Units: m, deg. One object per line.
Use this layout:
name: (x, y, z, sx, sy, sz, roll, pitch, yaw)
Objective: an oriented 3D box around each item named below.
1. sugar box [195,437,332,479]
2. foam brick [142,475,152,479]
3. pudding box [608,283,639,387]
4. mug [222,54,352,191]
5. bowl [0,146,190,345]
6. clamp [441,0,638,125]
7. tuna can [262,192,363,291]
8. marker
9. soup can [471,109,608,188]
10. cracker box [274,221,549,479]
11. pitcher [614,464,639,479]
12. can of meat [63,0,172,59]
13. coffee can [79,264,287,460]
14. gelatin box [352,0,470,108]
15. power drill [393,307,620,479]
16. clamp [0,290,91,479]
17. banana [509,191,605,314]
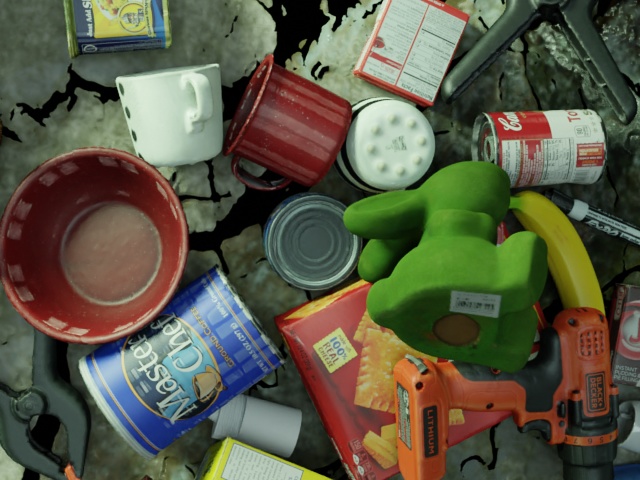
sugar box: (-0.016, 0.225, 0.919, 0.176, 0.093, 0.048, 26, 68, -8)
foam brick: (-0.142, 0.254, 0.928, 0.078, 0.053, 0.051, 44, 88, -8)
pudding box: (0.320, 0.092, 0.983, 0.113, 0.039, 0.090, 9, 94, -9)
mug: (-0.031, -0.087, 0.899, 0.081, 0.093, 0.117, 25, 122, -14)
bowl: (-0.181, 0.007, 0.884, 0.162, 0.055, 0.162, -1, 82, 7)
clamp: (0.187, -0.201, 0.920, 0.164, 0.036, 0.210, 1, 80, 4)
tuna can: (-0.006, 0.001, 0.932, 0.086, 0.034, 0.086, -1, 95, -8)
marker: (0.256, -0.018, 0.974, 0.121, 0.020, 0.020, 22, 92, -9)
soup can: (0.191, -0.079, 0.934, 0.102, 0.068, 0.068, -3, 96, -8)
cracker box: (0.090, 0.098, 0.935, 0.213, 0.072, 0.164, -26, 99, -6)
pitcher: (0.310, 0.331, 0.968, 0.145, 0.149, 0.243, -6, 94, 17)
can of meat: (-0.169, -0.204, 0.879, 0.084, 0.057, 0.102, -6, 97, -10)
coffee can: (-0.114, 0.101, 0.892, 0.140, 0.103, 0.103, -35, 99, -4)
gelatin box: (0.079, -0.170, 0.930, 0.073, 0.030, 0.089, 22, 92, -11)
power drill: (0.159, 0.155, 0.889, 0.187, 0.057, 0.184, -7, 97, -13)
clamp: (-0.241, 0.128, 0.910, 0.120, 0.039, 0.171, -36, 102, 2)
banana: (0.215, 0.028, 0.956, 0.069, 0.037, 0.197, -42, 110, -29)
